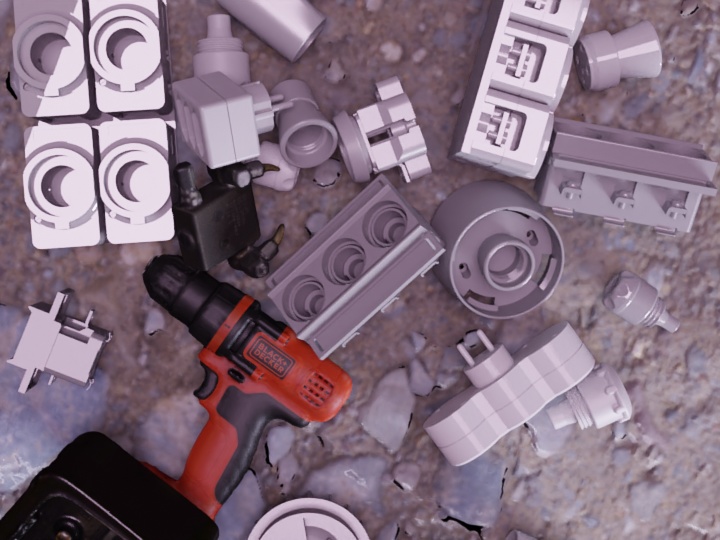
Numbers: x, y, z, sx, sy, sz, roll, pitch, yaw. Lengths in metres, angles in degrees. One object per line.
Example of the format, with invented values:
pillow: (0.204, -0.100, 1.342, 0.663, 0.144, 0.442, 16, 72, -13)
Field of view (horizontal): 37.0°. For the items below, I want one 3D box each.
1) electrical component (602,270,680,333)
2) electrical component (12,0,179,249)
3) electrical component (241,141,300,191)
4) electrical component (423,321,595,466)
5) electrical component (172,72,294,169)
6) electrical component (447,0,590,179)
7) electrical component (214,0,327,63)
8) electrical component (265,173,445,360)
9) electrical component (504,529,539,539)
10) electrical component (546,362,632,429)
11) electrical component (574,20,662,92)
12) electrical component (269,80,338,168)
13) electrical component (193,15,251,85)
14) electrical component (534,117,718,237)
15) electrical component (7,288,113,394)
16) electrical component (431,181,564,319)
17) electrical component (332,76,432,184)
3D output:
electrical component: (0.223, 0.028, 0.843, 0.061, 0.035, 0.035, 32, 91, -6)
electrical component: (-0.195, -0.112, 0.809, 0.105, 0.060, 0.186, -4, 93, -2)
electrical component: (-0.077, -0.083, 0.827, 0.061, 0.035, 0.035, 15, 92, 0)
electrical component: (0.105, 0.081, 0.832, 0.138, 0.052, 0.073, -36, 93, 0)
electrical component: (-0.087, -0.114, 0.777, 0.077, 0.066, 0.047, -18, 121, -20)
electrical component: (0.120, -0.149, 0.804, 0.062, 0.089, 0.150, 16, 92, -3)
electrical component: (-0.057, -0.212, 0.817, 0.077, 0.044, 0.079, 38, 91, -3)
electrical component: (0.000, 0.000, 0.804, 0.121, 0.063, 0.078, -42, 64, 11)
electrical component: (0.140, 0.255, 0.840, 0.077, 0.044, 0.079, 26, 78, -3)
electrical component: (0.177, 0.104, 0.840, 0.062, 0.048, 0.048, -25, 93, 6)
electrical component: (0.198, -0.164, 0.829, 0.055, 0.045, 0.045, -14, 93, -1)
electrical component: (-0.046, -0.113, 0.811, 0.044, 0.065, 0.044, -11, 135, -11)
electrical component: (-0.106, -0.162, 0.818, 0.043, 0.043, 0.062, -3, 92, -2)
electrical component: (0.199, -0.071, 0.822, 0.121, 0.078, 0.063, 10, 114, -2)
electrical component: (-0.228, 0.058, 0.824, 0.064, 0.042, 0.081, 23, 92, -5)
electrical component: (0.106, -0.014, 0.832, 0.099, 0.064, 0.099, -3, 109, -9)
electrical component: (0.014, -0.100, 0.819, 0.057, 0.058, 0.078, -21, 93, -4)
